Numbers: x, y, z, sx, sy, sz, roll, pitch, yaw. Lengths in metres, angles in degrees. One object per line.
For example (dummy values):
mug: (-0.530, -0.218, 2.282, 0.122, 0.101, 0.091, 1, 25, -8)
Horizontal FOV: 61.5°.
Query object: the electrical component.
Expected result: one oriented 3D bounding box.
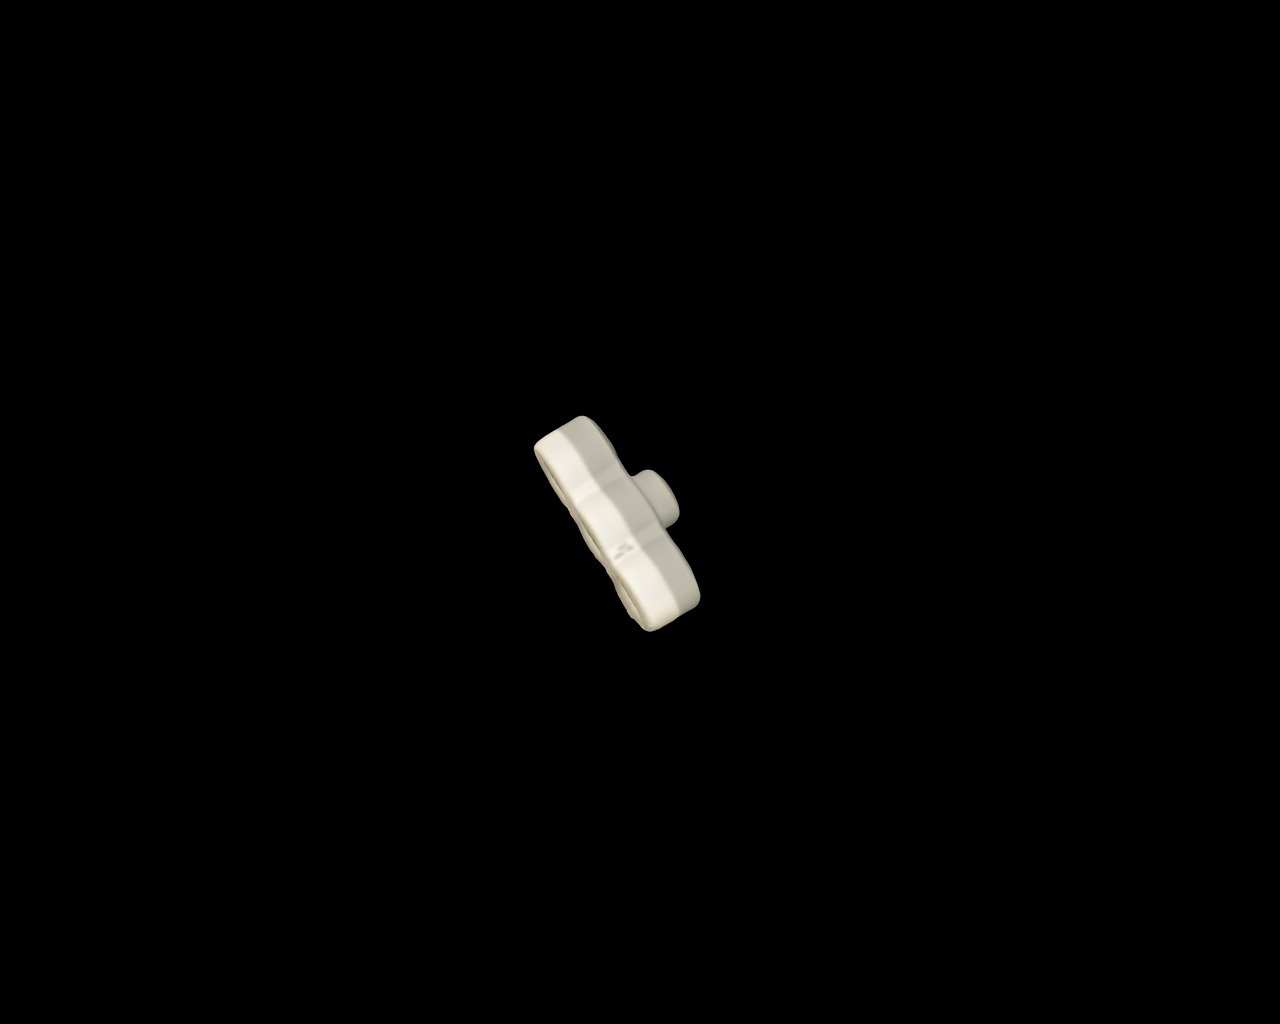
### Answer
electrical component: (0.001, -0.003, 0.650, 0.074, 0.138, 0.052, -30, -15, -9)
